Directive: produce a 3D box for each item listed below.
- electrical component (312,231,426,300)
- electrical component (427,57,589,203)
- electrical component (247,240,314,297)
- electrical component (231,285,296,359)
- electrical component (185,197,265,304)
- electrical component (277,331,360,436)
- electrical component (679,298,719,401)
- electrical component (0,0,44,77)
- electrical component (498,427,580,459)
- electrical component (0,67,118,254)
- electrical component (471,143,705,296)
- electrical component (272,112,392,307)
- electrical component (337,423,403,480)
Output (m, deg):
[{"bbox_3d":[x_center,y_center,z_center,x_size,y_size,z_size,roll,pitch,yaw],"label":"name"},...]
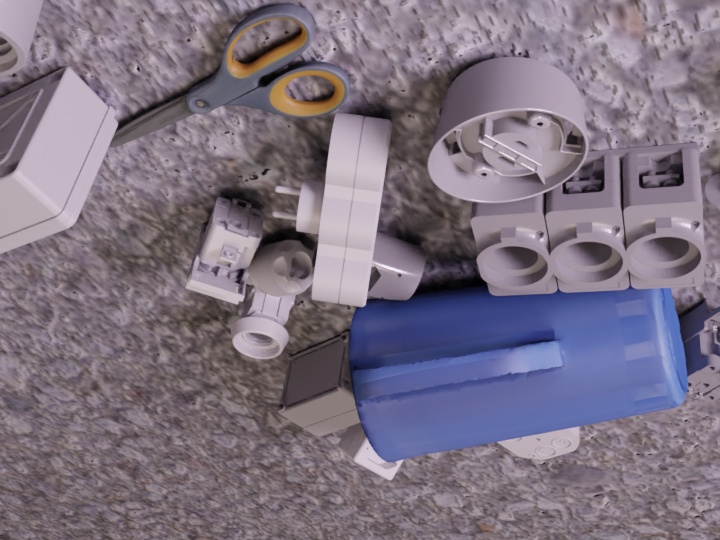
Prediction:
[{"bbox_3d":[0.000,0.000,0.833,0.077,0.043,0.079,20,142,-13],"label":"electrical component"},{"bbox_3d":[0.095,-0.085,0.683,0.099,0.064,0.099,6,143,5],"label":"electrical component"},{"bbox_3d":[-0.067,0.000,0.849,0.062,0.043,0.043,-9,141,43],"label":"electrical component"},{"bbox_3d":[-0.080,0.040,0.892,0.048,0.055,0.066,19,142,-13],"label":"electrical component"},{"bbox_3d":[-0.100,-0.016,0.813,0.042,0.081,0.063,19,120,-13],"label":"electrical component"},{"bbox_3d":[-0.026,0.107,0.964,0.096,0.061,0.061,-25,132,37],"label":"electrical component"},{"bbox_3d":[0.274,0.065,0.843,0.042,0.063,0.081,22,141,-18],"label":"electrical component"},{"bbox_3d":[-0.247,-0.151,0.641,0.108,0.060,0.108,4,166,1],"label":"electrical component"},{"bbox_3d":[0.160,0.130,0.964,0.080,0.051,0.080,6,143,4],"label":"electrical component"},{"bbox_3d":[-0.234,-0.071,0.735,0.109,0.108,0.056,-16,134,30],"label":"electrical component"},{"bbox_3d":[0.159,-0.029,0.745,0.150,0.061,0.089,-3,141,16],"label":"electrical component"},{"bbox_3d":[-0.024,-0.042,0.743,0.074,0.052,0.138,8,117,1],"label":"electrical component"},{"bbox_3d":[0.016,0.137,0.993,0.047,0.083,0.076,34,175,-29],"label":"electrical component"}]
